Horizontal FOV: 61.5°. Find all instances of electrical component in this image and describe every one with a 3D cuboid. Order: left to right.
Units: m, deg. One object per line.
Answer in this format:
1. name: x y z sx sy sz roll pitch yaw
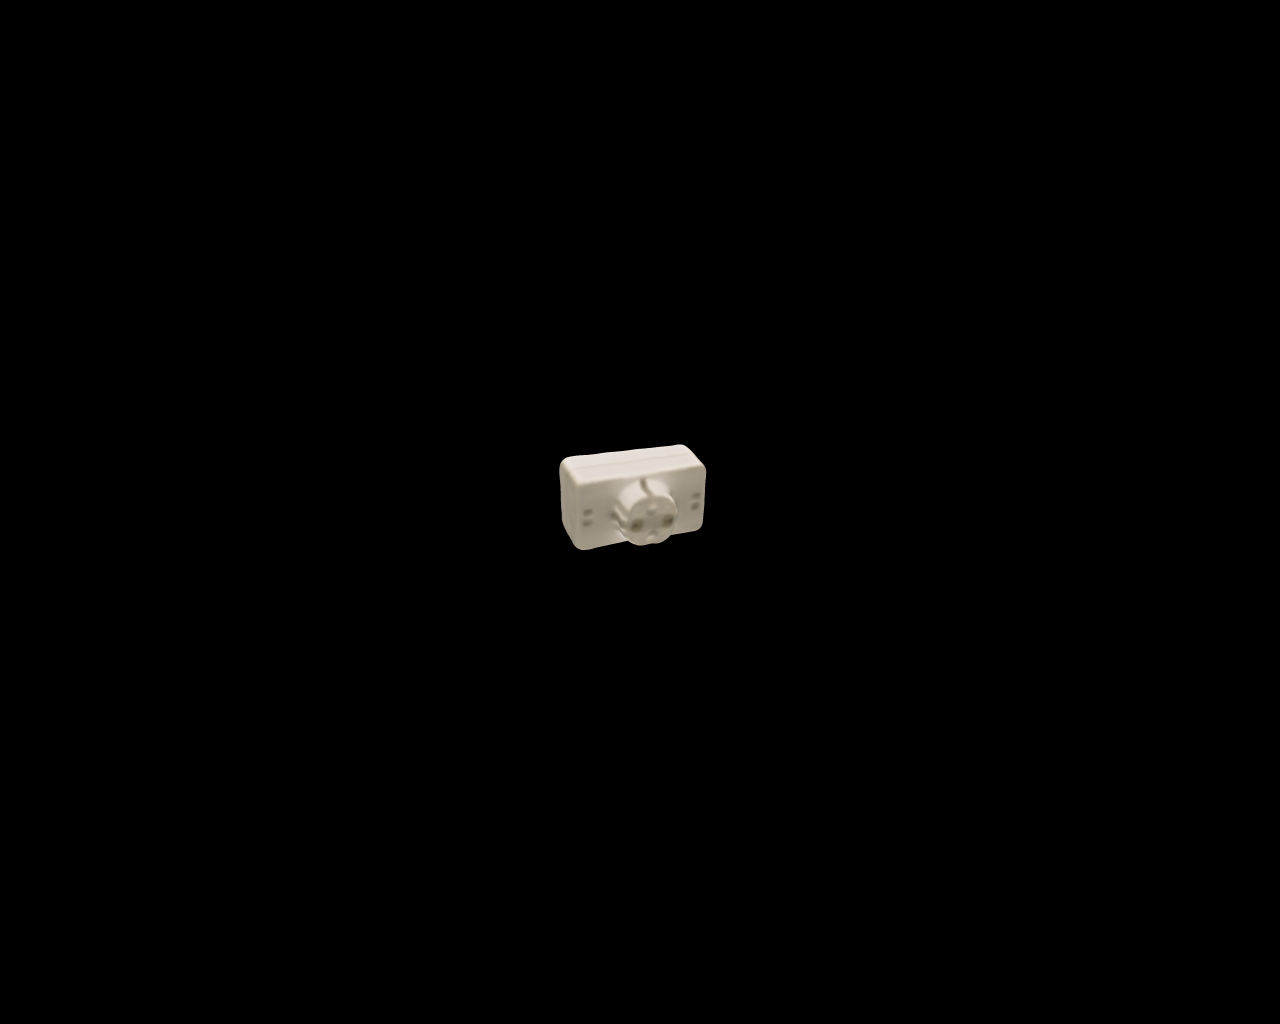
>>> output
1. electrical component: 0.001 -0.003 0.650 0.083 0.047 0.076 -8 28 -16
